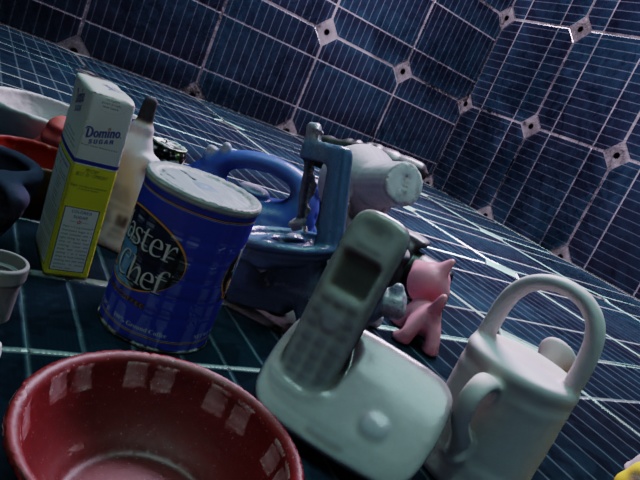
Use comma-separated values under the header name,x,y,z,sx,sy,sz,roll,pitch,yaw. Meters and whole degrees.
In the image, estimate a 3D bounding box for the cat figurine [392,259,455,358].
name,x,y,z,sx,sy,sz,roll,pitch,yaw
cat figurine,0.147,0.077,0.776,0.067,0.118,0.128,23,14,-4

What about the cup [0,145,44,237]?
name,x,y,z,sx,sy,sz,roll,pitch,yaw
cup,-0.286,-0.025,0.484,0.117,0.095,0.092,32,16,30

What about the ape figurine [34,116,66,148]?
name,x,y,z,sx,sy,sz,roll,pitch,yaw
ape figurine,-0.345,-0.117,0.738,0.077,0.092,0.076,25,14,7

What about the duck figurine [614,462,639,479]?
name,x,y,z,sx,sy,sz,roll,pitch,yaw
duck figurine,0.266,0.226,0.484,0.077,0.086,0.105,31,15,27

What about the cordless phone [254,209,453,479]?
name,x,y,z,sx,sy,sz,roll,pitch,yaw
cordless phone,0.045,0.081,0.447,0.147,0.185,0.094,28,14,15

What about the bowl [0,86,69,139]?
name,x,y,z,sx,sy,sz,roll,pitch,yaw
bowl,-0.403,-0.158,0.833,0.167,0.075,0.167,23,14,-6

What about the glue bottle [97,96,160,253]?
name,x,y,z,sx,sy,sz,roll,pitch,yaw
glue bottle,-0.211,-0.075,0.632,0.078,0.173,0.037,25,14,7

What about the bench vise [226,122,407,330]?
name,x,y,z,sx,sy,sz,roll,pitch,yaw
bench vise,0.006,-0.001,0.617,0.207,0.220,0.121,23,14,-3

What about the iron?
name,x,y,z,sx,sy,sz,roll,pitch,yaw
iron,-0.109,-0.075,0.872,0.258,0.141,0.118,22,14,-8

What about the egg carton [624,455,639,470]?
name,x,y,z,sx,sy,sz,roll,pitch,yaw
egg carton,0.367,0.265,0.541,0.107,0.069,0.150,17,15,-26

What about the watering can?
name,x,y,z,sx,sy,sz,roll,pitch,yaw
watering can,0.170,0.119,0.496,0.100,0.194,0.173,28,14,16

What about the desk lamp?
name,x,y,z,sx,sy,sz,roll,pitch,yaw
desk lamp,0.058,-0.022,0.800,0.118,0.213,0.203,18,15,-21

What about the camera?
name,x,y,z,sx,sy,sz,roll,pitch,yaw
camera,0.148,0.042,0.947,0.136,0.101,0.143,29,14,20

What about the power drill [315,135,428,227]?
name,x,y,z,sx,sy,sz,roll,pitch,yaw
power drill,0.057,-0.086,1.047,0.229,0.208,0.076,28,14,17
